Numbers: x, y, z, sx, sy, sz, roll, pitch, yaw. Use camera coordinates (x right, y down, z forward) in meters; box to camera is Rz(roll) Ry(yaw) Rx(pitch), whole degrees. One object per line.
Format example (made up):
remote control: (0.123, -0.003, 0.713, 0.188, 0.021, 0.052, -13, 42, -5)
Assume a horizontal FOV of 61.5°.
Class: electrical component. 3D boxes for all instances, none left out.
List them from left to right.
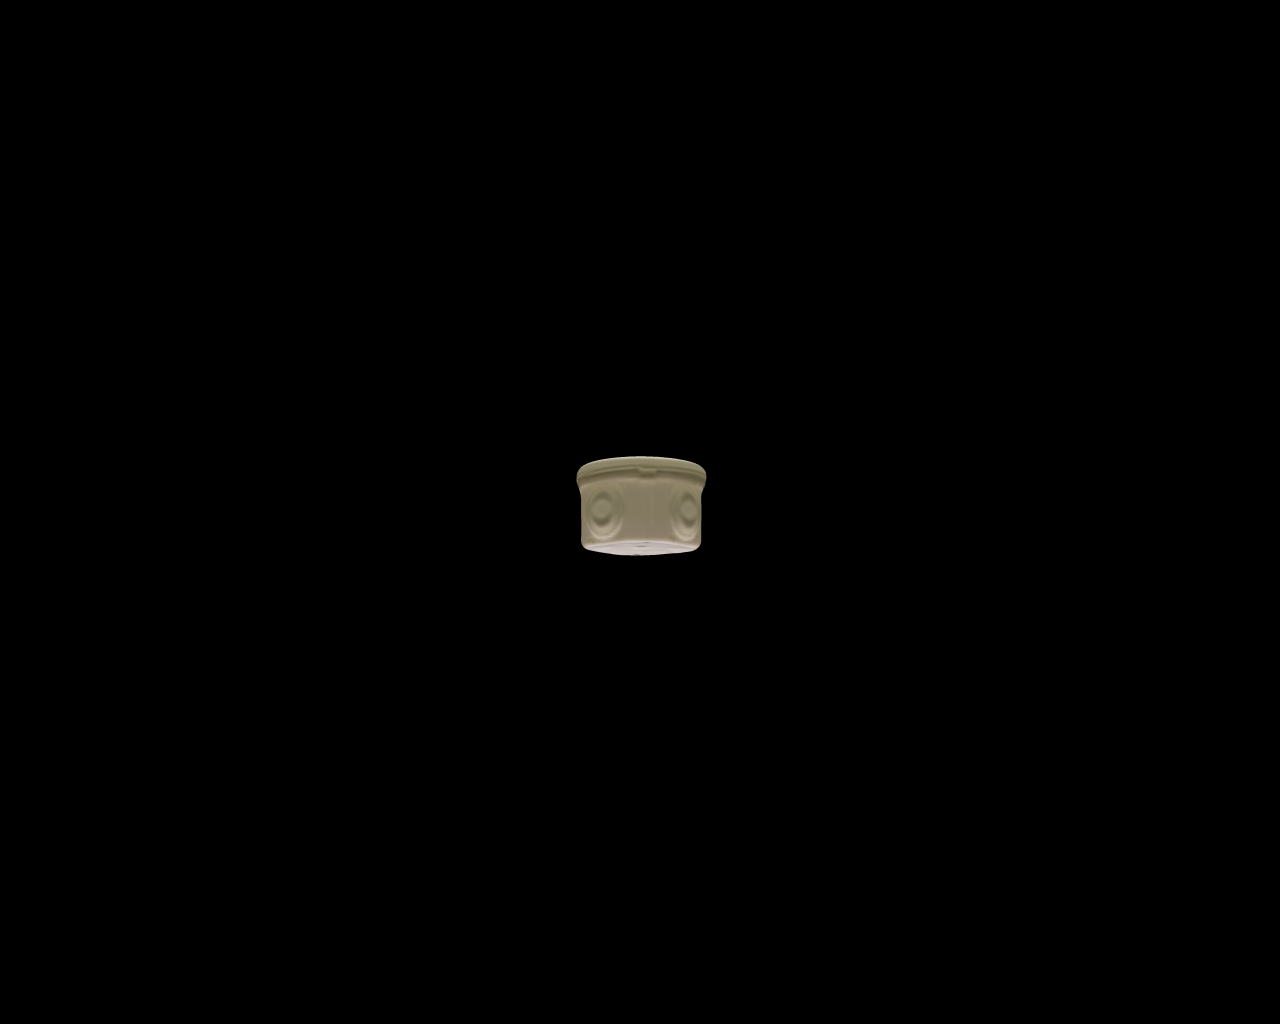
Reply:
electrical component: (0.001, -0.003, 0.650, 0.080, 0.051, 0.080, 0, -9, 0)
